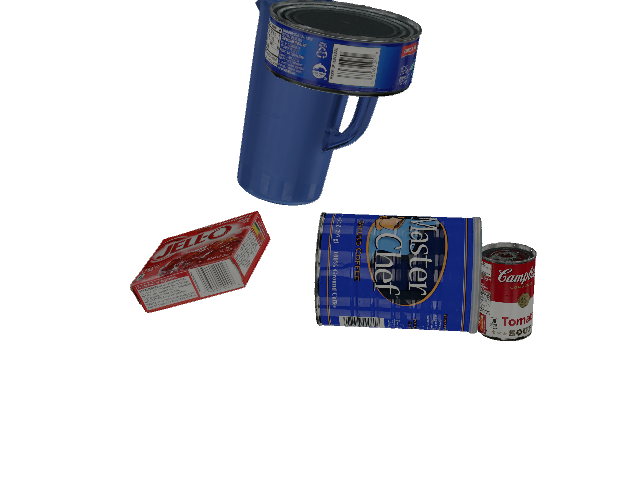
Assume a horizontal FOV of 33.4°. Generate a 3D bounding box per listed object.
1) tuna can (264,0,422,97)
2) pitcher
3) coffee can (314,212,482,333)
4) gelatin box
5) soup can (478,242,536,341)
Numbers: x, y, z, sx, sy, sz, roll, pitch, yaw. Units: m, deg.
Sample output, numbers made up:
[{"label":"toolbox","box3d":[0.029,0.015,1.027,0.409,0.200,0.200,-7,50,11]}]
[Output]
[{"label":"tuna can","box3d":[0.012,-0.109,0.598,0.086,0.034,0.086,7,24,-3]},{"label":"pitcher","box3d":[-0.020,-0.166,1.283,0.145,0.243,0.149,6,23,-15]},{"label":"coffee can","box3d":[0.070,0.028,0.946,0.140,0.103,0.102,2,0,6]},{"label":"gelatin box","box3d":[-0.090,0.016,0.803,0.089,0.030,0.073,-15,23,22]},{"label":"soup can","box3d":[0.221,0.061,1.277,0.068,0.102,0.068,-1,19,0]}]
